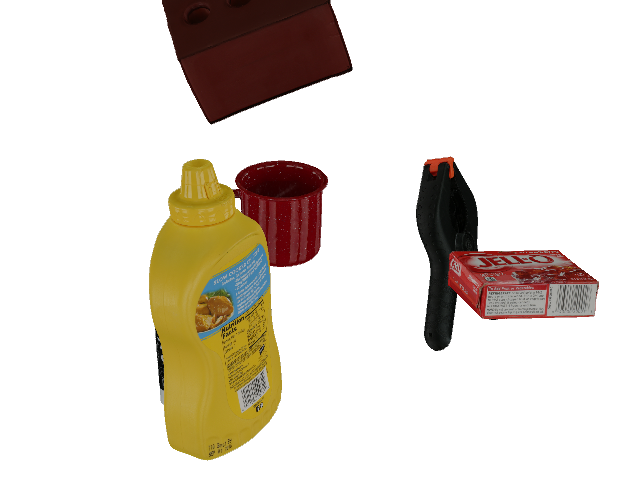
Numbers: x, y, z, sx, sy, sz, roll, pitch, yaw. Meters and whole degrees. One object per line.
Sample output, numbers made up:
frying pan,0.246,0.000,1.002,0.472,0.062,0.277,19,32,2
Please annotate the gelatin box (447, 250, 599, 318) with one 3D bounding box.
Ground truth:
gelatin box,0.145,0.030,0.774,0.089,0.030,0.073,0,17,-11

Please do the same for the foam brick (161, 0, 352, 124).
foam brick,-0.031,-0.103,0.521,0.078,0.053,0.051,-21,-32,5

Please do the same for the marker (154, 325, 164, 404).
marker,-0.135,0.088,0.935,0.020,0.121,0.020,-1,23,0

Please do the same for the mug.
mug,-0.052,-0.026,1.086,0.117,0.081,0.093,-2,28,-6

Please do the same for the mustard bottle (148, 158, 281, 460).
mustard bottle,-0.069,0.039,0.688,0.058,0.192,0.096,14,31,31

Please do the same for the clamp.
clamp,0.116,0.014,0.968,0.039,0.171,0.120,-10,14,33
